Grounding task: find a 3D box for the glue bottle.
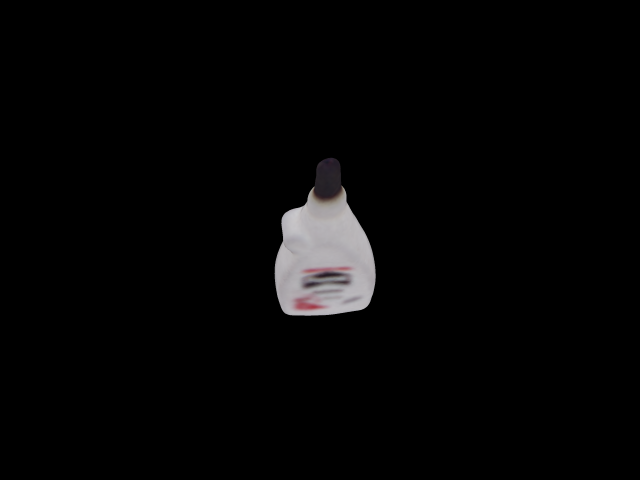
[{"bbox_3d":[0.004,0.001,0.400,0.078,0.173,0.037,-8,58,-4],"label":"glue bottle"}]
